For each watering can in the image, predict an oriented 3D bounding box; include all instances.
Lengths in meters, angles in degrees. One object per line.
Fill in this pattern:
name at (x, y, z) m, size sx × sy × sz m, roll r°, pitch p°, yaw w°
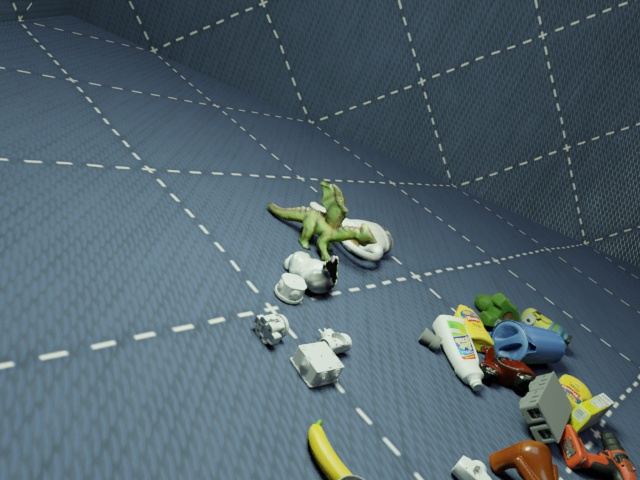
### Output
watering can at (0.122, -0.036, 1.853) m, size 0.224 × 0.102 × 0.354 m, roll 4°, pitch 32°, yaw -41°

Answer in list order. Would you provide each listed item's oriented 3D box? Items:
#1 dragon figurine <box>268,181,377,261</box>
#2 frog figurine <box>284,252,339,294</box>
dragon figurine at (0.005, -0.085, 1.690) m, size 0.414 × 0.238 × 0.123 m, roll 37°, pitch 30°, yaw 18°
frog figurine at (-0.033, 0.094, 1.491) m, size 0.159 × 0.121 × 0.140 m, roll -4°, pitch 24°, yaw 23°
